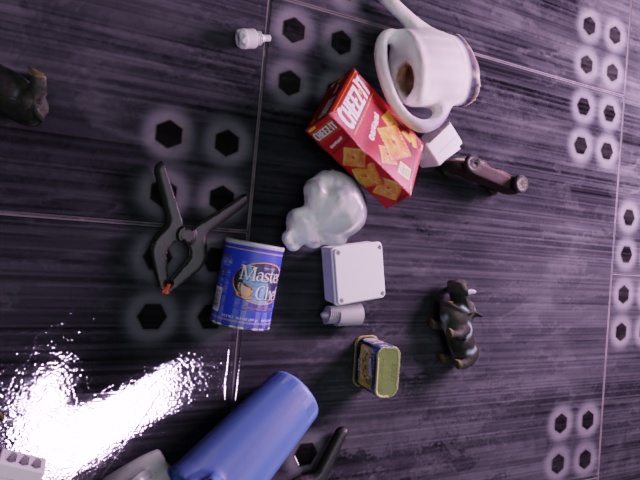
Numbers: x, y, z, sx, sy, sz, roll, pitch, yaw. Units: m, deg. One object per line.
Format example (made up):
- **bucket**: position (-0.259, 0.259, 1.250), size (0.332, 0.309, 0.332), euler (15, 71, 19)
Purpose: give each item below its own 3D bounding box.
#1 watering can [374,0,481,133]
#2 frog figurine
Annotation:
- **watering can**: position (0.199, -0.380, 1.021), size (0.225, 0.103, 0.350), euler (-7, 82, -28)
- **frog figurine**: position (0.003, -0.047, 0.924), size (0.162, 0.123, 0.134), euler (-35, 126, -32)
